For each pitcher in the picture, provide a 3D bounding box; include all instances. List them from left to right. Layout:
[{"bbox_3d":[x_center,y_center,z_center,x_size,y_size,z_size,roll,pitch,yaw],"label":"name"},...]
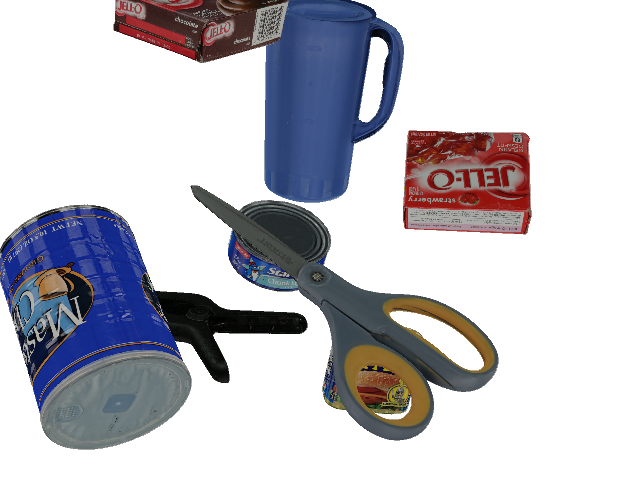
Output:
[{"bbox_3d":[0.002,-0.173,1.318,0.144,0.243,0.149,-9,29,-28],"label":"pitcher"}]

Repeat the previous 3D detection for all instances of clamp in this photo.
[{"bbox_3d":[-0.142,0.103,1.254,0.210,0.036,0.164,14,25,23],"label":"clamp"}]

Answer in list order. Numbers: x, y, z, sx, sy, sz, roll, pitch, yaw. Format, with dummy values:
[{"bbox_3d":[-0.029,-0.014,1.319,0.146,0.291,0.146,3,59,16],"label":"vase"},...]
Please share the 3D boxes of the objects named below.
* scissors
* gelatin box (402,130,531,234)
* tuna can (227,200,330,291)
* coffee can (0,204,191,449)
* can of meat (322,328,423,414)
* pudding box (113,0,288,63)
[{"bbox_3d":[-0.004,0.039,0.574,0.202,0.096,0.016,24,-38,12],"label":"scissors"},{"bbox_3d":[0.105,-0.043,0.763,0.089,0.073,0.030,2,-37,6],"label":"gelatin box"},{"bbox_3d":[-0.036,0.005,0.918,0.086,0.034,0.086,11,38,-8],"label":"tuna can"},{"bbox_3d":[-0.161,0.060,0.751,0.102,0.140,0.103,-18,-36,-14],"label":"coffee can"},{"bbox_3d":[0.057,0.142,1.180,0.102,0.084,0.057,8,23,-11],"label":"can of meat"},{"bbox_3d":[-0.094,-0.178,0.846,0.090,0.039,0.113,24,28,25],"label":"pudding box"}]
